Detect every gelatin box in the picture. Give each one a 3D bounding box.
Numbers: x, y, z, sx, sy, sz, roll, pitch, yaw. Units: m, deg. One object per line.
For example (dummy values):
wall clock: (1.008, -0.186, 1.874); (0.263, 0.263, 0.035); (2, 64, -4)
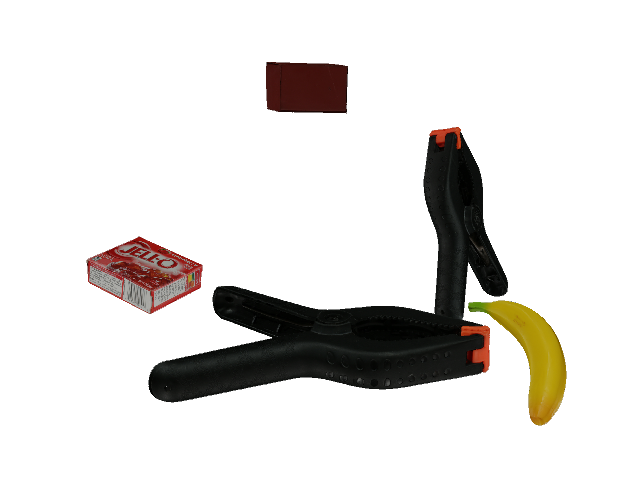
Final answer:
gelatin box: (-0.172, 0.032, 1.046); (0.089, 0.030, 0.073); (23, 31, 30)

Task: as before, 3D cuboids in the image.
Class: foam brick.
foam brick: (-0.015, -0.164, 1.145); (0.078, 0.051, 0.053); (-1, 12, -18)

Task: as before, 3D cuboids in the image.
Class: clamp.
clamp: (0.118, -0.009, 0.932); (0.039, 0.171, 0.120); (-10, 16, 29)
clamp: (0.004, 0.064, 0.707); (0.210, 0.036, 0.164); (-1, 17, 3)

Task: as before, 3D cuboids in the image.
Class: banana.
banana: (0.222, 0.120, 1.134); (0.069, 0.037, 0.198); (-26, 35, 2)
